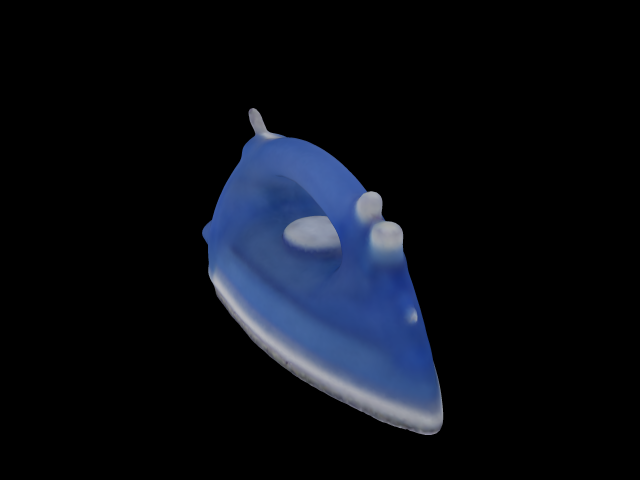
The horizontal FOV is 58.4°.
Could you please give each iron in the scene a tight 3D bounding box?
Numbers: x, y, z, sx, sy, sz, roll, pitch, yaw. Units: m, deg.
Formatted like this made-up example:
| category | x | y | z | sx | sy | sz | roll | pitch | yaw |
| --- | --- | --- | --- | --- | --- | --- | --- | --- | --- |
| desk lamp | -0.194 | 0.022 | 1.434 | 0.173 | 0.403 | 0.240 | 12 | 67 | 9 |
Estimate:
| category | x | y | z | sx | sy | sz | roll | pitch | yaw |
| --- | --- | --- | --- | --- | --- | --- | --- | --- | --- |
| iron | 0.004 | 0.001 | 0.400 | 0.119 | 0.141 | 0.257 | -15 | 30 | -28 |
